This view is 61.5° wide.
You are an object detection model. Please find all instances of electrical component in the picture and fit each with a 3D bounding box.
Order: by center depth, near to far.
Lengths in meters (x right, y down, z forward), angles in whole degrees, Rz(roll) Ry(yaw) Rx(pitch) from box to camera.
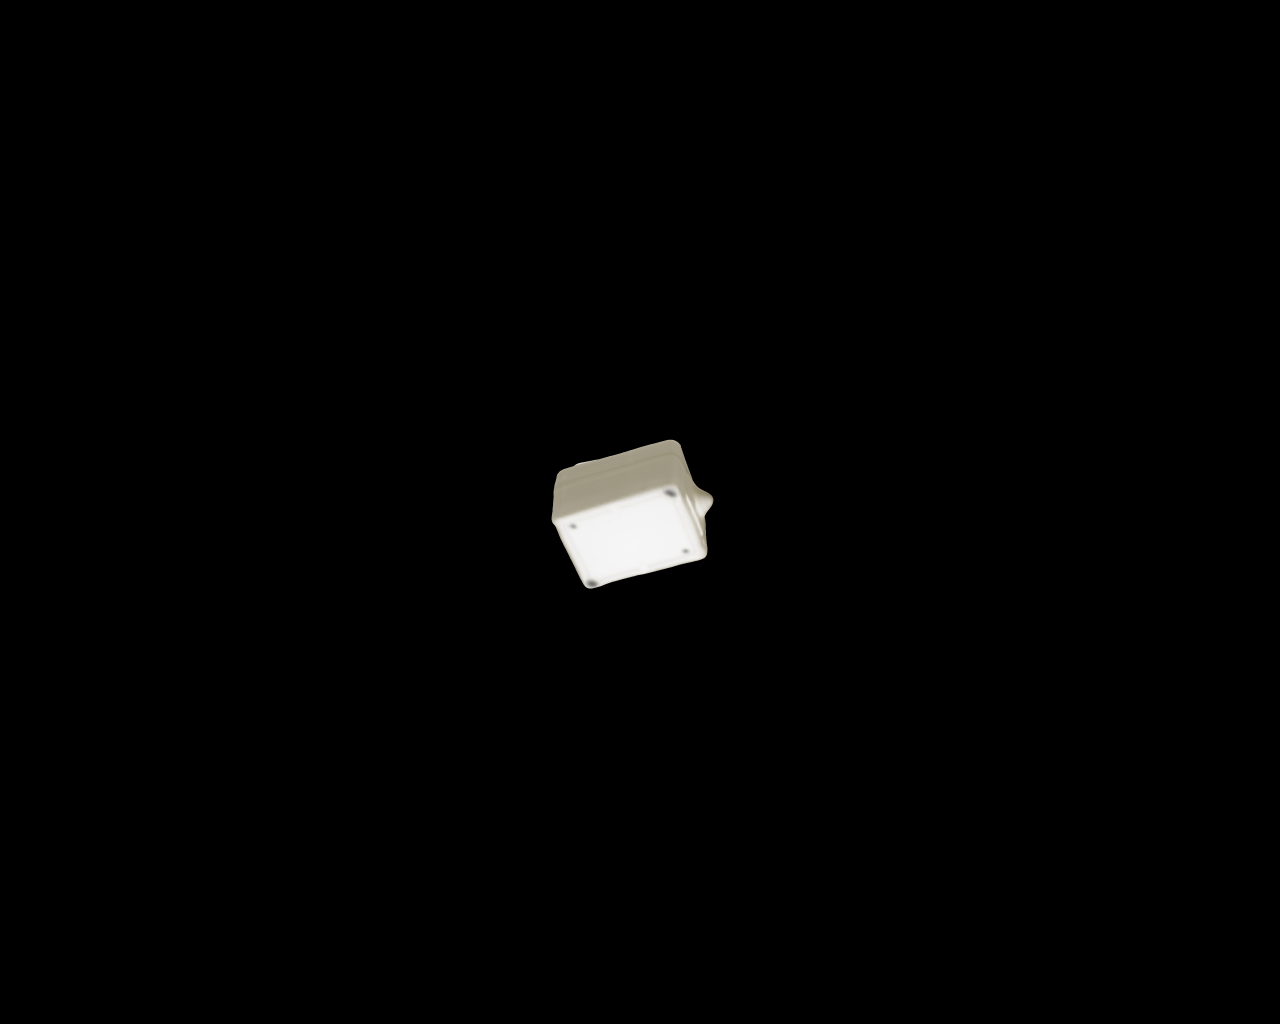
[{"bbox_3d":[0.001,-0.003,0.650,0.096,0.061,0.061,-15,36,11],"label":"electrical component"}]
